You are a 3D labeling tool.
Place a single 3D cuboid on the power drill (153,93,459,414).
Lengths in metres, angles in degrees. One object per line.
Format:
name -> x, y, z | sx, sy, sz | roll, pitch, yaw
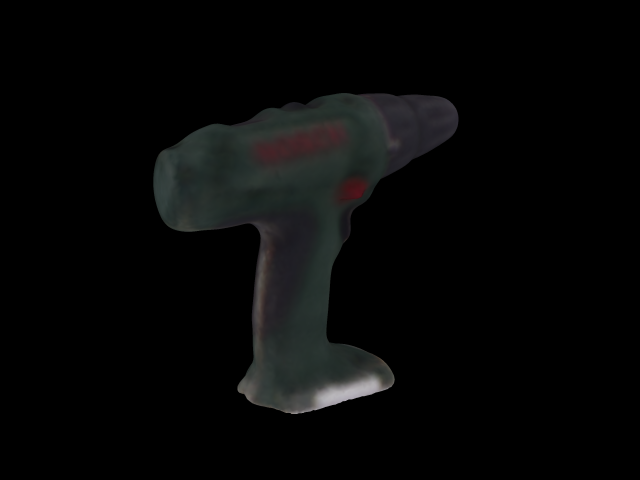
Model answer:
power drill -> 0.004, 0.001, 0.400 | 0.230, 0.208, 0.075 | -5, 10, -32
